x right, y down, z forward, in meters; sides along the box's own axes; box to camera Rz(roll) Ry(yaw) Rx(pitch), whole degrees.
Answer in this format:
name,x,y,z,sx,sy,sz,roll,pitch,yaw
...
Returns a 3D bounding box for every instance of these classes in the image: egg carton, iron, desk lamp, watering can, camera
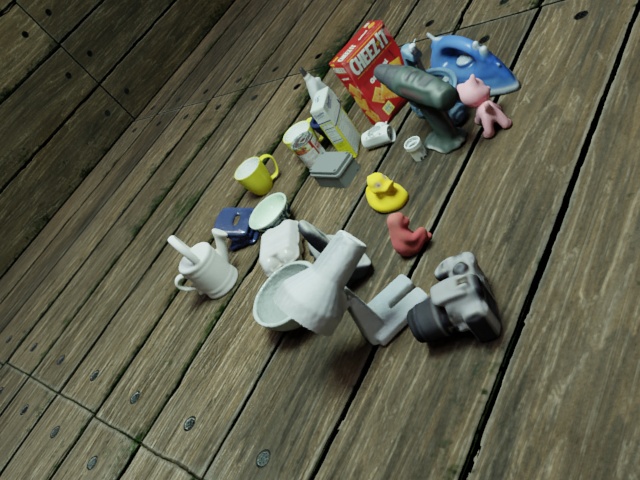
name,x,y,z,sx,sy,sz,roll,pitch,yaw
egg carton,-0.089,0.021,1.361,0.107,0.070,0.150,-28,36,20
iron,0.351,-0.425,1.347,0.119,0.142,0.257,-46,34,-6
desk lamp,0.051,0.094,1.009,0.203,0.214,0.117,-44,34,-2
watering can,-0.298,0.048,1.430,0.100,0.195,0.173,4,55,47
camera,0.209,0.101,0.944,0.136,0.101,0.143,-27,37,22

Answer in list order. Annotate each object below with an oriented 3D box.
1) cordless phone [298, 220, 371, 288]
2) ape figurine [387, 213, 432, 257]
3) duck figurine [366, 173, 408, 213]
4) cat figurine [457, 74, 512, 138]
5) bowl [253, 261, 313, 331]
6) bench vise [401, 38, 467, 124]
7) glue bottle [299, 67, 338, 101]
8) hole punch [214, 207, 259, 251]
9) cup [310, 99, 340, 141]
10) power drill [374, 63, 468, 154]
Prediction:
name,x,y,z,sx,sy,sz,roll,pitch,yaw
cordless phone,0.011,0.004,1.175,0.094,0.186,0.147,-43,34,-1
ape figurine,0.165,-0.018,1.128,0.076,0.092,0.077,-44,34,-2
duck figurine,0.135,-0.114,1.270,0.104,0.086,0.077,13,62,51
cat figurine,0.346,-0.300,1.235,0.067,0.118,0.127,-32,35,15
bowl,-0.055,0.129,1.202,0.167,0.075,0.167,-26,37,22
bench vise,0.226,-0.368,1.339,0.206,0.220,0.121,17,65,52
glue bottle,-0.008,-0.447,1.704,0.037,0.174,0.078,-1,52,45
hole punch,-0.218,-0.042,1.541,0.101,0.091,0.108,-20,40,30
cup,0.039,-0.324,1.591,0.091,0.095,0.118,3,54,47
power drill,0.230,-0.295,1.264,0.076,0.209,0.228,-47,34,-7
